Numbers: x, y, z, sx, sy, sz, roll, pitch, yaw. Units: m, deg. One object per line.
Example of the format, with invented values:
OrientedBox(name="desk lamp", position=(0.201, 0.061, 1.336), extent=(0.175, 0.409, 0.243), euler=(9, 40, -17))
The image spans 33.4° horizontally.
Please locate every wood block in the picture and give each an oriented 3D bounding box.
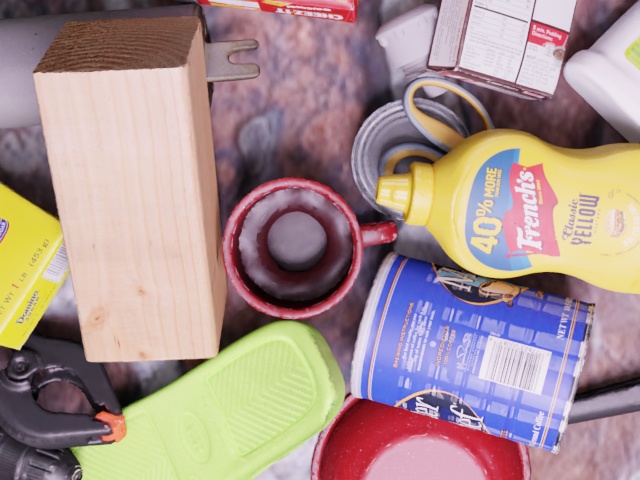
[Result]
OrientedBox(name="wood block", position=(-0.115, -0.030, 0.692), extent=(0.090, 0.091, 0.206), euler=(-2, 120, 2))

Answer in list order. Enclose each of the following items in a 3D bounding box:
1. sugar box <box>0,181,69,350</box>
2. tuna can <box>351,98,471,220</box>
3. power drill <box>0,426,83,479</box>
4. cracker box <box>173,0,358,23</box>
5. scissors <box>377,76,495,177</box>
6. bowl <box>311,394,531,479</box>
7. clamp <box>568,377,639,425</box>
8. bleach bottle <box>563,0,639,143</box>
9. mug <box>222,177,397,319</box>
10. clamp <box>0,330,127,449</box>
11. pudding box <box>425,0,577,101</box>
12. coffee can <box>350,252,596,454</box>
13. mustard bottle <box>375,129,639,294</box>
OrientedBox(name="sugar box", position=(-0.256, -0.010, 0.737), extent=(0.176, 0.048, 0.093), euler=(30, 85, 14))
OrientedBox(name="tuna can", position=(0.065, -0.056, 0.753), extent=(0.086, 0.034, 0.086), euler=(0, 93, 2))
OrientedBox(name="power drill", position=(-0.268, 0.209, 0.760), extent=(0.184, 0.057, 0.188), euler=(15, 92, 16))
OrientedBox(name="cracker box", position=(-0.042, -0.266, 0.727), extent=(0.164, 0.072, 0.214), euler=(7, 93, 2))
OrientedBox(name="scissors", position=(0.124, -0.027, 0.729), extent=(0.201, 0.016, 0.096), euler=(42, 93, -5))
OrientedBox(name="bowl", position=(0.073, 0.176, 0.757), extent=(0.162, 0.055, 0.162), euler=(0, 94, 2))
OrientedBox(name="clamp", position=(0.268, 0.094, 0.753), extent=(0.210, 0.036, 0.164), euler=(29, 96, 4))
OrientedBox(name="bleach bottle", position=(0.288, -0.175, 0.724), extent=(0.102, 0.068, 0.251), euler=(43, 92, -3))
OrientedBox(name="mug", position=(-0.005, 0.001, 0.736), extent=(0.117, 0.081, 0.093), euler=(-12, 93, 3))
OrientedBox(name="clamp", position=(-0.215, 0.099, 0.736), extent=(0.171, 0.039, 0.120), euler=(33, 69, 18))
OrientedBox(name="pudding box", position=(0.128, -0.159, 0.724), extent=(0.089, 0.039, 0.113), euler=(11, 92, -29))
OrientedBox(name="coffee can", position=(0.102, 0.074, 0.713), extent=(0.140, 0.102, 0.103), euler=(14, 94, 13))
OrientedBox(name="mustard bottle", position=(0.131, -0.022, 0.692), extent=(0.191, 0.058, 0.096), euler=(6, 104, -3))
